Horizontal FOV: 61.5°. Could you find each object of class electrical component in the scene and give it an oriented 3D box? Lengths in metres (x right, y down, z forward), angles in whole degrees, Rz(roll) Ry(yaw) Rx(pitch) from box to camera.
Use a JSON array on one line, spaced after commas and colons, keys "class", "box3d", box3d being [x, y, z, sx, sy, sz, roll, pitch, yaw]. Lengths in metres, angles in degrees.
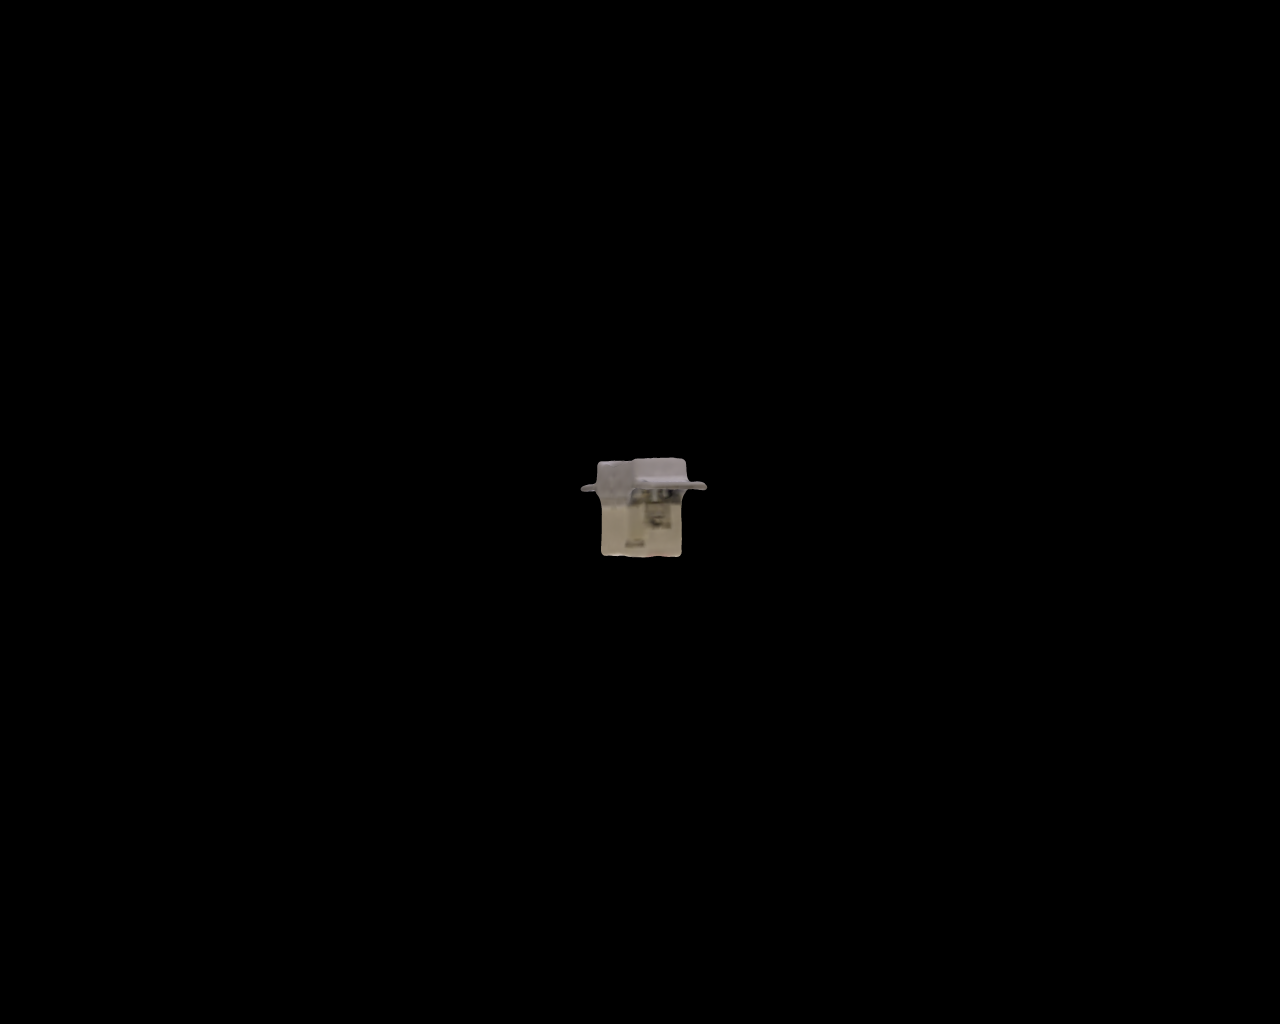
[{"class": "electrical component", "box3d": [0.001, -0.003, 0.650, 0.042, 0.063, 0.081, 0, 0, -32]}]
